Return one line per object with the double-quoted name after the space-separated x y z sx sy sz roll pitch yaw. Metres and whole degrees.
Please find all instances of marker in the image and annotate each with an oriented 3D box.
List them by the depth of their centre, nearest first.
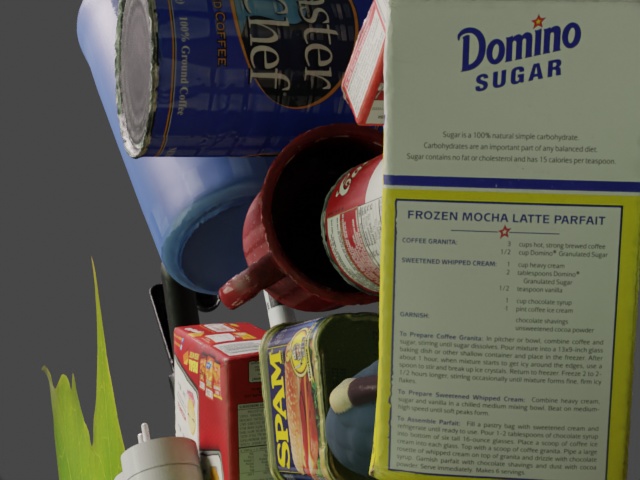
-0.037 0.011 0.776 0.020 0.020 0.121 120 142 -54 "marker"

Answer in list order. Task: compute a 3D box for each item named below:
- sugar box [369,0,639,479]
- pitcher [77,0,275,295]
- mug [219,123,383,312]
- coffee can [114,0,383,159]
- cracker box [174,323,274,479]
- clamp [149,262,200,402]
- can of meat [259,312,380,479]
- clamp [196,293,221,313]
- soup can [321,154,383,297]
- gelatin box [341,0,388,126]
0.068 0.002 0.390 0.048 0.093 0.176 -42 -45 -82 "sugar box"
-0.087 -0.089 0.738 0.145 0.149 0.243 -58 41 37 "pitcher"
-0.004 0.001 0.563 0.093 0.117 0.082 53 161 0 "mug"
-0.035 -0.096 0.589 0.103 0.140 0.103 178 90 -69 "coffee can"
-0.053 0.174 0.761 0.164 0.072 0.214 -173 81 -70 "cracker box"
-0.110 0.116 0.913 0.165 0.036 0.210 120 136 -70 "clamp"
0.008 0.093 0.612 0.084 0.057 0.102 157 110 -65 "can of meat"
-0.121 -0.028 0.964 0.172 0.039 0.120 -125 37 -49 "clamp"
0.050 -0.012 0.476 0.102 0.068 0.068 160 107 -68 "soup can"
0.056 -0.087 0.446 0.089 0.073 0.030 109 152 -45 "gelatin box"
